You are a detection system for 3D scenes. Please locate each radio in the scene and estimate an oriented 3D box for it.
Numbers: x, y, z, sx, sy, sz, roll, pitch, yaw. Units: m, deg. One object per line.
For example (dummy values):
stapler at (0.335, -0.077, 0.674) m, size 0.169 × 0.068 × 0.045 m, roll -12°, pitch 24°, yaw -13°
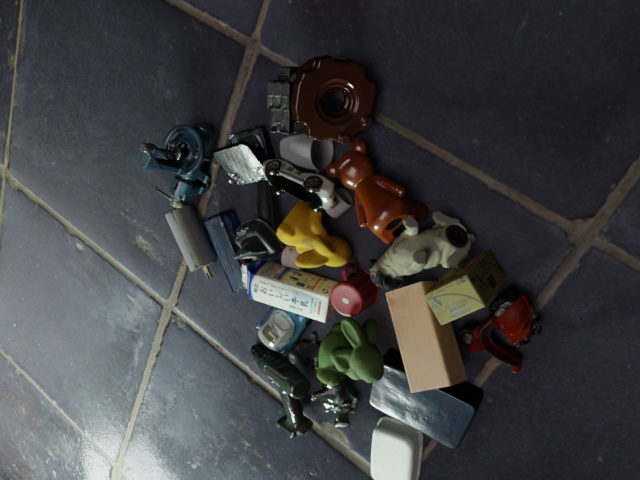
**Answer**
radio at (0.229, 0.349, 1.190) m, size 0.230 × 0.073 × 0.131 m, roll 22°, pitch 117°, yaw 25°

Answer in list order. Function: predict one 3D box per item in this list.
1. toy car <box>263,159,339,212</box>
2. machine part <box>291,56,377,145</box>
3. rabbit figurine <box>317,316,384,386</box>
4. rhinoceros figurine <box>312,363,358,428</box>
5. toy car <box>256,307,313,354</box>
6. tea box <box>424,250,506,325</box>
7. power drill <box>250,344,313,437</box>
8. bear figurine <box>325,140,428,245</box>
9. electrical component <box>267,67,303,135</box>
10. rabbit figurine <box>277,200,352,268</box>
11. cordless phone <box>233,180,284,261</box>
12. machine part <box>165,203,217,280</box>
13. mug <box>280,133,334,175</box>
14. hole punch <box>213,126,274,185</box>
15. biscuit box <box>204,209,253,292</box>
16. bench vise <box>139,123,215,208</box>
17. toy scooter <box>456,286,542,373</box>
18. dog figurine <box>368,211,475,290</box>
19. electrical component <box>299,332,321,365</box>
toy car at (-0.046, -0.120, 1.158) m, size 0.202 × 0.056 × 0.073 m, roll 26°, pitch 149°, yaw 33°
machine part at (0.028, -0.276, 1.066) m, size 0.179 × 0.056 × 0.179 m, roll -4°, pitch 112°, yaw -10°
rabbit figurine at (0.087, 0.249, 1.179) m, size 0.170 × 0.121 × 0.159 m, roll 4°, pitch 87°, yaw 58°
rhinoceros figurine at (0.042, 0.366, 1.313) m, size 0.112 × 0.073 × 0.190 m, roll 3°, pitch 105°, yaw 19°
toy car at (-0.097, 0.219, 1.327) m, size 0.109 × 0.103 × 0.161 m, roll 45°, pitch 125°, yaw 10°
tea box at (0.278, 0.086, 1.017) m, size 0.098 × 0.169 × 0.068 m, roll -33°, pitch 87°, yaw 36°
power drill at (-0.094, 0.383, 1.378) m, size 0.232 × 0.086 × 0.207 m, roll 11°, pitch 113°, yaw 55°
bear figurine at (0.109, -0.100, 1.107) m, size 0.120 × 0.132 × 0.196 m, roll -44°, pitch 60°, yaw 19°
electrical component at (-0.059, -0.295, 1.131) m, size 0.058 × 0.115 × 0.134 m, roll 11°, pitch 110°, yaw 24°
rabbit figurine at (-0.002, -0.004, 1.185) m, size 0.173 × 0.162 × 0.122 m, roll 38°, pitch 110°, yaw -5°
cordless phone at (-0.154, -0.047, 1.296) m, size 0.147 × 0.089 × 0.184 m, roll -19°, pitch 73°, yaw 59°
machine part at (-0.340, -0.006, 1.415) m, size 0.079 × 0.079 × 0.243 m, roll -24°, pitch 93°, yaw 34°
mug at (-0.033, -0.187, 1.178) m, size 0.107 × 0.081 × 0.109 m, roll 16°, pitch 124°, yaw 37°
hole punch at (-0.168, -0.197, 1.257) m, size 0.142 × 0.092 × 0.115 m, roll -10°, pitch 130°, yaw 30°
biscuit box at (-0.221, 0.026, 1.363) m, size 0.063 × 0.059 × 0.202 m, roll -18°, pitch 96°, yaw 36°
bench vise at (-0.347, -0.182, 1.278) m, size 0.129 × 0.240 × 0.223 m, roll 40°, pitch 106°, yaw 18°
toy scooter at (0.367, 0.184, 1.050) m, size 0.135 × 0.075 × 0.183 m, roll 46°, pitch 128°, yaw 14°
dog figurine at (0.205, 0.035, 1.100) m, size 0.190 × 0.172 × 0.121 m, roll 122°, pitch 152°, yaw -60°
electrical component at (-0.024, 0.273, 1.347) m, size 0.063 × 0.021 × 0.093 m, roll 2°, pitch 107°, yaw 31°
